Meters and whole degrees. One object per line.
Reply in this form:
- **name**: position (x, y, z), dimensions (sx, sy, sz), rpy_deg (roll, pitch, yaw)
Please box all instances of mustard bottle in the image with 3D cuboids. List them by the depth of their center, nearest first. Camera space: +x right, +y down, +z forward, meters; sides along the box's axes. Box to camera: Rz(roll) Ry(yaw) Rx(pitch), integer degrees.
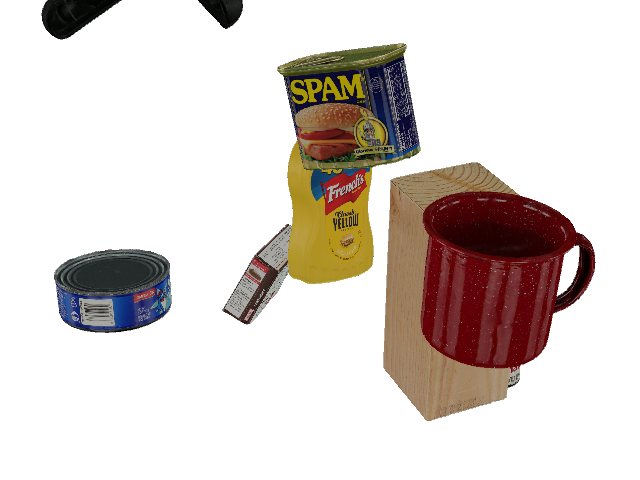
- **mustard bottle**: position (0.011, -0.057, 1.096), dimensions (0.096, 0.192, 0.058), rpy_deg (-12, 19, -36)

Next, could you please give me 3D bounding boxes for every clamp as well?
- **clamp**: position (-0.091, -0.179, 0.673), dimensions (0.120, 0.171, 0.039), rpy_deg (8, -42, 11)

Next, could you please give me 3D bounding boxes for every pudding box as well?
- **pudding box**: position (-0.064, 0.040, 1.279), dimensions (0.039, 0.090, 0.113), rpy_deg (32, 27, 3)

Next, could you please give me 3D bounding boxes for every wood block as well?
- **wood block**: position (0.118, 0.046, 0.958), dimensions (0.090, 0.206, 0.091), rpy_deg (-12, 33, -20)

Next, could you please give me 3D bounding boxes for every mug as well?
- **mug**: position (0.117, 0.024, 0.667), dimensions (0.117, 0.081, 0.093), rpy_deg (-7, 30, -19)

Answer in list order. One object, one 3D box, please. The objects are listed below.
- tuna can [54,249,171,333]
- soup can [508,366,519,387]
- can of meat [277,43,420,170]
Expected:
- **tuna can**: position (-0.155, 0.037, 0.803), dimensions (0.086, 0.034, 0.086), rpy_deg (-1, 21, 0)
- **soup can**: position (0.217, 0.126, 1.334), dimensions (0.068, 0.102, 0.068), rpy_deg (-1, 18, 0)
- **can of meat**: position (0.024, -0.103, 0.831), dimensions (0.102, 0.084, 0.057), rpy_deg (1, 21, 37)
